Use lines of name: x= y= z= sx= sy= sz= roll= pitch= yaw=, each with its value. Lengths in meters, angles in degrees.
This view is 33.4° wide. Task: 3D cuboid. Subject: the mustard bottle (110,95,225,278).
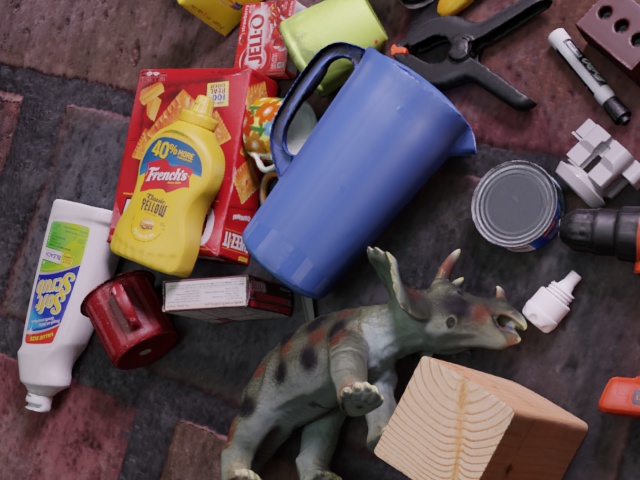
mustard bottle: x=-0.152 y=-0.062 z=1.142 sx=0.096 sy=0.058 sz=0.191 roll=19 pitch=89 yaw=30

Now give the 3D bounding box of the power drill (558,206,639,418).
power drill: x=0.292 y=0.062 z=0.932 sx=0.185 sy=0.057 sz=0.187 roll=5 pitch=81 yaw=27

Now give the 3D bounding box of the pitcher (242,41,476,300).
pitcher: x=0.024 y=-0.070 z=1.073 sx=0.243 sy=0.144 sz=0.149 roll=-52 pitch=38 yaw=9

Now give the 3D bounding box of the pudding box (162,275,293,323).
pudding box: x=-0.098 y=0.063 z=1.144 sx=0.114 sy=0.089 sz=0.039 roll=-7 pitch=75 yaw=29

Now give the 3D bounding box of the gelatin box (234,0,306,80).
gelatin box: x=-0.058 y=-0.228 z=1.225 sx=0.073 sy=0.030 sz=0.089 roll=3 pitch=79 yaw=31

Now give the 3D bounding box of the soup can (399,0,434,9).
soup can: x=0.086 y=-0.305 z=1.138 sx=0.068 sy=0.068 sz=0.102 roll=-43 pitch=61 yaw=15

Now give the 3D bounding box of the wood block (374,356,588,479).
wood block: x=0.144 y=0.169 z=0.909 sx=0.090 sy=0.205 sz=0.091 roll=29 pitch=93 yaw=32

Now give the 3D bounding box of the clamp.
clamp: x=0.153 y=-0.182 z=1.087 sx=0.172 sy=0.039 sz=0.120 roll=-5 pitch=70 yaw=33

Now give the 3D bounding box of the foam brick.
foam brick: x=0.289 y=-0.192 z=1.002 sx=0.053 sy=0.051 sz=0.078 roll=-47 pitch=60 yaw=12

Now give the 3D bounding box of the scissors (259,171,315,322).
scissors: x=-0.008 y=0.001 z=1.149 sx=0.096 sy=0.016 sz=0.202 roll=-33 pitch=64 yaw=19

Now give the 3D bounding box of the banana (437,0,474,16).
banana: x=0.205 y=-0.287 z=1.083 sx=0.198 sy=0.037 sz=0.069 roll=-15 pitch=70 yaw=27

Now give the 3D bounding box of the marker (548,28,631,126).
marker: x=0.261 y=-0.157 z=1.029 sx=0.020 sy=0.020 sz=0.121 roll=-39 pitch=62 yaw=17

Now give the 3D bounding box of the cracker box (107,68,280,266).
cracker box: x=-0.146 y=-0.087 z=1.219 sx=0.164 sy=0.072 sz=0.213 roll=6 pitch=82 yaw=31

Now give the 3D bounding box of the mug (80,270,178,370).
mug: x=-0.211 y=0.087 z=1.194 sx=0.093 sy=0.117 sz=0.081 roll=-26 pitch=67 yaw=-15

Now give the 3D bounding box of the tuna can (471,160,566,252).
tuna can: x=0.192 y=-0.032 z=1.031 sx=0.086 sy=0.033 sz=0.086 roll=-8 pitch=75 yaw=29

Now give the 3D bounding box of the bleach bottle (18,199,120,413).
bleach bottle: x=-0.301 y=0.083 z=1.275 sx=0.103 sy=0.068 sz=0.251 roll=12 pitch=87 yaw=33

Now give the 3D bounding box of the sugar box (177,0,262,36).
sugar box: x=-0.080 y=-0.322 z=1.223 sx=0.176 sy=0.093 sz=0.048 roll=-39 pitch=59 yaw=17
